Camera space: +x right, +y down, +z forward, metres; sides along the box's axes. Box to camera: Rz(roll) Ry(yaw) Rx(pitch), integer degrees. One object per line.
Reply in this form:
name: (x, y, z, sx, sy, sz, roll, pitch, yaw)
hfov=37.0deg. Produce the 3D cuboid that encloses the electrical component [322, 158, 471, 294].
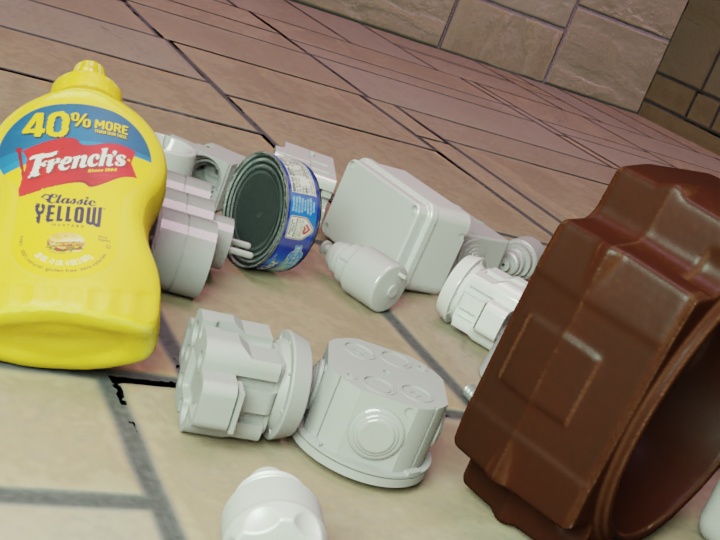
electrical component: (0.028, -0.038, 0.898, 0.057, 0.078, 0.113, 10, 20, -40)

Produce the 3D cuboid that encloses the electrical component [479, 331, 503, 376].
electrical component: (0.140, 0.071, 0.767, 0.099, 0.064, 0.099, 27, 5, -2)

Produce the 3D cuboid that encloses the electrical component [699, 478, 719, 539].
electrical component: (0.251, 0.146, 0.647, 0.095, 0.053, 0.059, 5, 23, -42)

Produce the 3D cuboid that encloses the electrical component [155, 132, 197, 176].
electrical component: (-0.160, -0.079, 0.854, 0.055, 0.047, 0.055, 19, 17, -6)

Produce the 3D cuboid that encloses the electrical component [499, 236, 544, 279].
electrical component: (0.148, -0.009, 1.016, 0.040, 0.040, 0.078, 28, 19, 21)

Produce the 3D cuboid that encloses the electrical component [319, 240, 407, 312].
electrical component: (0.000, 0.000, 0.815, 0.078, 0.040, 0.040, 33, 21, 33)

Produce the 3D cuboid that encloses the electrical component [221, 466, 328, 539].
electrical component: (-0.037, 0.105, 0.451, 0.043, 0.043, 0.062, 17, 16, -14)

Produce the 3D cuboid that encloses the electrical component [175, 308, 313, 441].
electrical component: (-0.059, 0.056, 0.552, 0.057, 0.058, 0.078, 12, 19, -19)

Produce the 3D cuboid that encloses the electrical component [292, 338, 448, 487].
electrical component: (0.006, 0.076, 0.576, 0.080, 0.051, 0.080, 19, 17, -6)

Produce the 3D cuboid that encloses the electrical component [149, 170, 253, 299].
electrical component: (-0.109, -0.023, 0.736, 0.074, 0.052, 0.138, 16, 18, -17)

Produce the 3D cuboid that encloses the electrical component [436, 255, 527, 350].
electrical component: (0.096, 0.024, 0.827, 0.057, 0.058, 0.078, 31, 19, 20)

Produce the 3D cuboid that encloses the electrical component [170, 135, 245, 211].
electrical component: (-0.126, -0.081, 0.911, 0.081, 0.042, 0.064, 24, 14, 7)

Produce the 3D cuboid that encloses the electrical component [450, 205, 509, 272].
electrical component: (0.073, -0.027, 0.968, 0.100, 0.048, 0.100, 7, 22, -38)

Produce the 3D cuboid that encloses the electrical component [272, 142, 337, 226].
electrical component: (-0.057, -0.077, 0.963, 0.056, 0.050, 0.089, 18, 18, -10)
